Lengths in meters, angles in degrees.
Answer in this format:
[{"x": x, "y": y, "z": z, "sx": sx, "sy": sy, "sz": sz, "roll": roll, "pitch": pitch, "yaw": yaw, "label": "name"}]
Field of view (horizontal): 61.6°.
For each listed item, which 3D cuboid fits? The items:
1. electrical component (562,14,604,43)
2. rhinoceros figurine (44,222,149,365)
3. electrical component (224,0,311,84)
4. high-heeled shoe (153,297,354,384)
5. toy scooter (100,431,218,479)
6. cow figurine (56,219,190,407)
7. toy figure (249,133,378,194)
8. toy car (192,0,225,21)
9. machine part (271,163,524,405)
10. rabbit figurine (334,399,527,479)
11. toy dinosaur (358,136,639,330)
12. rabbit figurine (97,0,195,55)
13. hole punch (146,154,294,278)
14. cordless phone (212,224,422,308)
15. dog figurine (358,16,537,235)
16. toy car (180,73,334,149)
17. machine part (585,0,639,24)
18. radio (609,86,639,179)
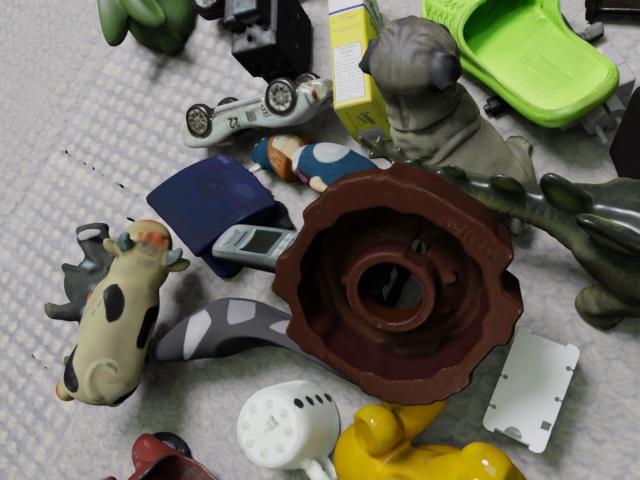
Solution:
[{"x": 0.237, "y": -0.206, "z": 0.553, "sx": 0.094, "sy": 0.021, "sz": 0.063, "roll": -24, "pitch": 66, "yaw": 14, "label": "electrical component"}, {"x": -0.261, "y": 0.068, "z": 0.642, "sx": 0.112, "sy": 0.073, "sz": 0.190, "roll": -30, "pitch": 67, "yaw": 13, "label": "rhinoceros figurine"}, {"x": -0.058, "y": -0.245, "z": 0.619, "sx": 0.058, "sy": 0.134, "sz": 0.115, "roll": -8, "pitch": 74, "yaw": 20, "label": "electrical component"}, {"x": -0.039, "y": 0.121, "z": 0.528, "sx": 0.249, "sy": 0.086, "sz": 0.145, "roll": -22, "pitch": 62, "yaw": 5, "label": "high-heeled shoe"}, {"x": -0.138, "y": 0.256, "z": 0.505, "sx": 0.184, "sy": 0.135, "sz": 0.075, "roll": 40, "pitch": 90, "yaw": 25, "label": "toy scooter"}, {"x": -0.199, "y": 0.068, "z": 0.545, "sx": 0.127, "sy": 0.085, "sz": 0.195, "roll": -26, "pitch": 47, "yaw": 56, "label": "cow figurine"}, {"x": -0.011, "y": -0.086, "z": 0.597, "sx": 0.155, "sy": 0.064, "sz": 0.057, "roll": 22, "pitch": 108, "yaw": 22, "label": "toy figure"}, {"x": -0.067, "y": -0.328, "z": 0.675, "sx": 0.202, "sy": 0.089, "sz": 0.053, "roll": -17, "pitch": 103, "yaw": 15, "label": "toy car"}, {"x": 0.055, "y": 0.032, "z": 0.394, "sx": 0.180, "sy": 0.056, "sz": 0.179, "roll": 7, "pitch": 114, "yaw": 16, "label": "machine part"}, {"x": 0.071, "y": 0.197, "z": 0.440, "sx": 0.173, "sy": 0.122, "sz": 0.162, "roll": 9, "pitch": 117, "yaw": 52, "label": "rabbit figurine"}, {"x": 0.255, "y": 0.007, "z": 0.388, "sx": 0.472, "sy": 0.198, "sz": 0.105, "roll": 16, "pitch": 78, "yaw": 23, "label": "toy dinosaur"}, {"x": -0.253, "y": -0.323, "z": 0.698, "sx": 0.121, "sy": 0.170, "sz": 0.159, "roll": -17, "pitch": 69, "yaw": 17, "label": "rabbit figurine"}, {"x": -0.117, "y": -0.036, "z": 0.610, "sx": 0.116, "sy": 0.092, "sz": 0.142, "roll": -48, "pitch": 61, "yaw": -1, "label": "hole punch"}, {"x": -0.001, "y": -0.002, "z": 0.528, "sx": 0.184, "sy": 0.088, "sz": 0.146, "roll": 11, "pitch": 44, "yaw": 24, "label": "cordless phone"}, {"x": 0.122, "y": -0.090, "z": 0.472, "sx": 0.172, "sy": 0.190, "sz": 0.121, "roll": 39, "pitch": 91, "yaw": 25, "label": "dog figurine"}, {"x": -0.073, "y": -0.145, "z": 0.615, "sx": 0.202, "sy": 0.073, "sz": 0.056, "roll": -7, "pitch": 107, "yaw": 30, "label": "toy car"}, {"x": 0.330, "y": -0.234, "z": 0.516, "sx": 0.139, "sy": 0.039, "sz": 0.084, "roll": 16, "pitch": 87, "yaw": 23, "label": "machine part"}, {"x": 0.361, "y": -0.097, "z": 0.412, "sx": 0.230, "sy": 0.131, "sz": 0.073, "roll": -17, "pitch": 68, "yaw": 16, "label": "radio"}]
